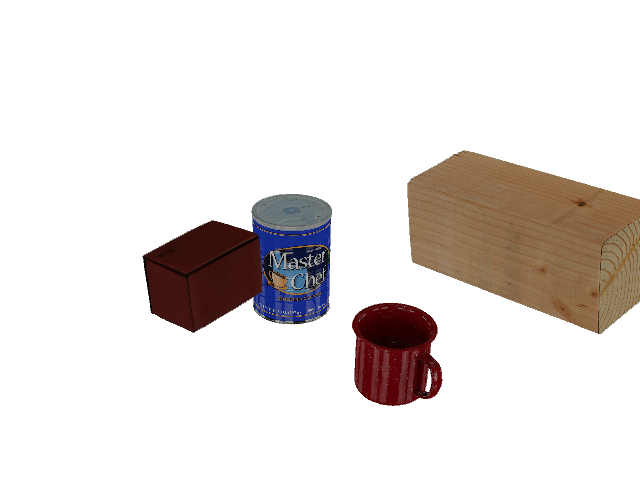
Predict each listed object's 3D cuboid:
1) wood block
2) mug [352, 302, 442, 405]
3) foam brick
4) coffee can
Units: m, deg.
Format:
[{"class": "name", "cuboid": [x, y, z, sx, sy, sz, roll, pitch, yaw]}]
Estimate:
[{"class": "wood block", "cuboid": [0.186, -0.005, 0.962, 0.090, 0.090, 0.206, -29, 36, -36]}, {"class": "mug", "cuboid": [0.088, 0.132, 1.171, 0.093, 0.081, 0.117, -24, 39, -38]}, {"class": "foam brick", "cuboid": [-0.090, 0.026, 0.828, 0.053, 0.051, 0.078, 19, 35, 38]}, {"class": "coffee can", "cuboid": [-0.037, 0.023, 1.388, 0.103, 0.140, 0.103, 1, 26, -1]}]
